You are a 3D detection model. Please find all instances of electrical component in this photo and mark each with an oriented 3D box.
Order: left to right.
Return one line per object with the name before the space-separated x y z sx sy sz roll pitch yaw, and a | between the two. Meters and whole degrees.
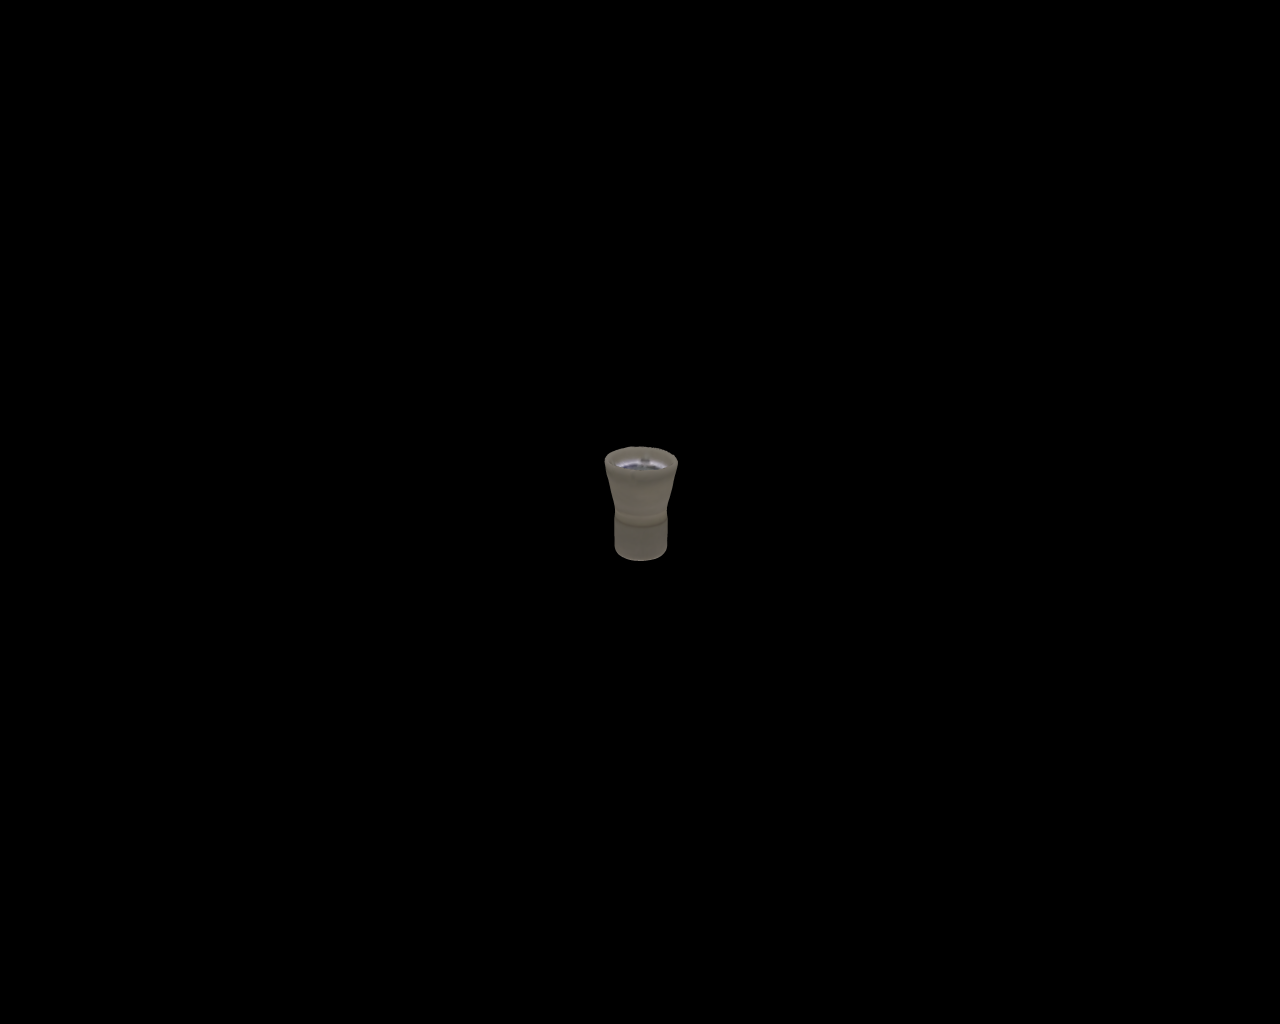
electrical component | 0.001 -0.003 0.650 0.044 0.065 0.044 0 24 0
